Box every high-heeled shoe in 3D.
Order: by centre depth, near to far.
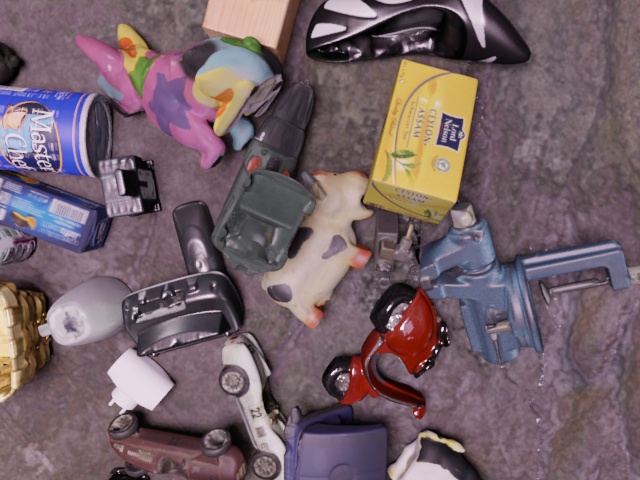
[{"bbox_3d":[0.108,-0.230,0.633,0.249,0.086,0.145,31,75,17],"label":"high-heeled shoe"}]

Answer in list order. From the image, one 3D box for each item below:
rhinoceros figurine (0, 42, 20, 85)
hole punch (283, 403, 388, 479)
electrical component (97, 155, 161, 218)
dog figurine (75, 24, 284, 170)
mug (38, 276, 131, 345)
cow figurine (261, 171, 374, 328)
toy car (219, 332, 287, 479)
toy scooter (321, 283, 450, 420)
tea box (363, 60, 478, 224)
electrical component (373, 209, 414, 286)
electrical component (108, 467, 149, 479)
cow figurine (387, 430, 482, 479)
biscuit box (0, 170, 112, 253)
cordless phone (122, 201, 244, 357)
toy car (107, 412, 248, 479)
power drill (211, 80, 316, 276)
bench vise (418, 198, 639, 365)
[{"bbox_3d":[-0.463,-0.178,0.668,0.073,0.112,0.190,34,82,22],"label":"rhinoceros figurine"},{"bbox_3d":[0.020,0.275,0.663,0.116,0.092,0.142,-4,101,-39],"label":"hole punch"},{"bbox_3d":[-0.238,-0.064,0.657,0.048,0.119,0.074,-9,97,3],"label":"electrical component"},{"bbox_3d":[-0.171,-0.196,0.631,0.219,0.108,0.191,38,133,0],"label":"dog figurine"},{"bbox_3d":[-0.305,0.095,0.680,0.110,0.107,0.080,-14,93,2],"label":"mug"},{"bbox_3d":[-0.001,-0.002,0.672,0.127,0.085,0.195,35,96,-7],"label":"cow figurine"},{"bbox_3d":[-0.078,0.220,0.695,0.056,0.073,0.201,-20,94,5],"label":"toy car"},{"bbox_3d":[0.102,0.153,0.682,0.135,0.075,0.184,36,99,-1],"label":"toy scooter"},{"bbox_3d":[0.118,-0.115,0.628,0.098,0.068,0.169,14,68,0],"label":"tea box"},{"bbox_3d":[0.090,-0.002,0.662,0.045,0.102,0.078,2,121,4],"label":"electrical component"},{"bbox_3d":[-0.265,0.375,0.689,0.058,0.134,0.114,-3,93,3],"label":"electrical component"},{"bbox_3d":[0.181,0.322,0.698,0.167,0.068,0.098,35,90,-1],"label":"cow figurine"},{"bbox_3d":[-0.376,-0.046,0.693,0.203,0.063,0.059,21,95,0],"label":"biscuit box"},{"bbox_3d":[-0.189,0.048,0.695,0.147,0.088,0.184,-16,83,5],"label":"cordless phone"},{"bbox_3d":[-0.189,0.277,0.687,0.202,0.053,0.089,3,123,17],"label":"toy car"},{"bbox_3d":[-0.060,-0.067,0.606,0.086,0.207,0.232,23,107,-21],"label":"power drill"},{"bbox_3d":[0.247,0.041,0.632,0.241,0.129,0.223,-13,102,21],"label":"bench vise"}]
